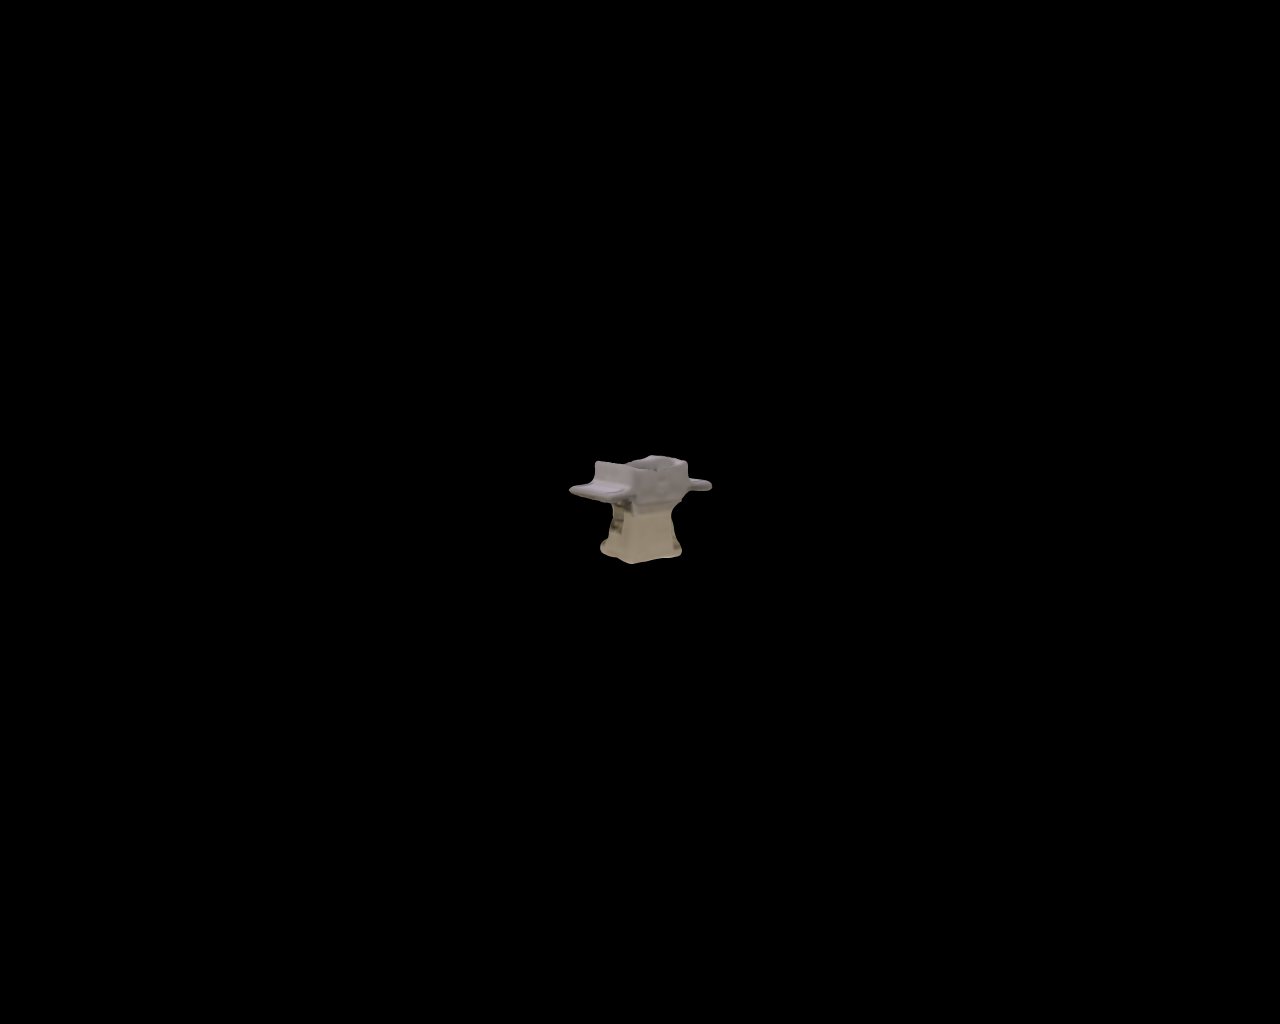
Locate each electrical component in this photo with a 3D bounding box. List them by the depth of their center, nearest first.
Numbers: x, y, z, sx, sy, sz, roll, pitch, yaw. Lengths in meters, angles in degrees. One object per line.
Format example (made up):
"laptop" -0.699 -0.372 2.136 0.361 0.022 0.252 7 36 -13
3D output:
"electrical component" 0.001 -0.003 0.650 0.081 0.063 0.042 -8 14 -35
